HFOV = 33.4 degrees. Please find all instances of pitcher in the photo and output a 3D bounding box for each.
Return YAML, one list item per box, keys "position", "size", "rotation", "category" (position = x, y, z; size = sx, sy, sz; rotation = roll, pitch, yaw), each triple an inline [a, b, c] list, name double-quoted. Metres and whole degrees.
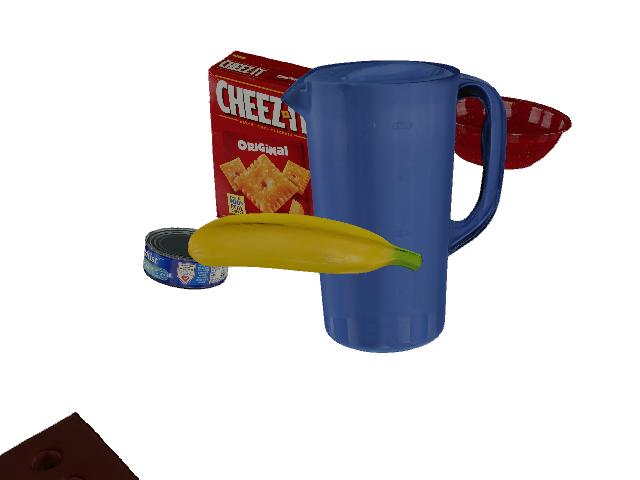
- position: [0.064, -0.032, 0.921]
  size: [0.149, 0.243, 0.144]
  rotation: [14, 24, 42]
  category: "pitcher"

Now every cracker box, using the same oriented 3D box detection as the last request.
- position: [-0.052, -0.110, 1.323]
  size: [0.164, 0.214, 0.072]
  rotation: [17, 37, 24]
  category: "cracker box"

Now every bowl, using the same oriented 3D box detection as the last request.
- position: [0.207, -0.123, 1.244]
  size: [0.162, 0.055, 0.162]
  rotation: [4, 23, -2]
  category: "bowl"

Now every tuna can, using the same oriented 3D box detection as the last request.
- position: [-0.133, 0.017, 1.060]
  size: [0.086, 0.034, 0.086]
  rotation: [8, 19, -3]
  category: "tuna can"

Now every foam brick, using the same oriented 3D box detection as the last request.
- position: [-0.111, 0.130, 0.493]
  size: [0.052, 0.051, 0.078]
  rotation: [-29, 43, -29]
  category: "foam brick"

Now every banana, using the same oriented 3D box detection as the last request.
- position: [-0.031, 0.006, 0.751]
  size: [0.198, 0.037, 0.069]
  rotation: [5, -24, 33]
  category: "banana"
